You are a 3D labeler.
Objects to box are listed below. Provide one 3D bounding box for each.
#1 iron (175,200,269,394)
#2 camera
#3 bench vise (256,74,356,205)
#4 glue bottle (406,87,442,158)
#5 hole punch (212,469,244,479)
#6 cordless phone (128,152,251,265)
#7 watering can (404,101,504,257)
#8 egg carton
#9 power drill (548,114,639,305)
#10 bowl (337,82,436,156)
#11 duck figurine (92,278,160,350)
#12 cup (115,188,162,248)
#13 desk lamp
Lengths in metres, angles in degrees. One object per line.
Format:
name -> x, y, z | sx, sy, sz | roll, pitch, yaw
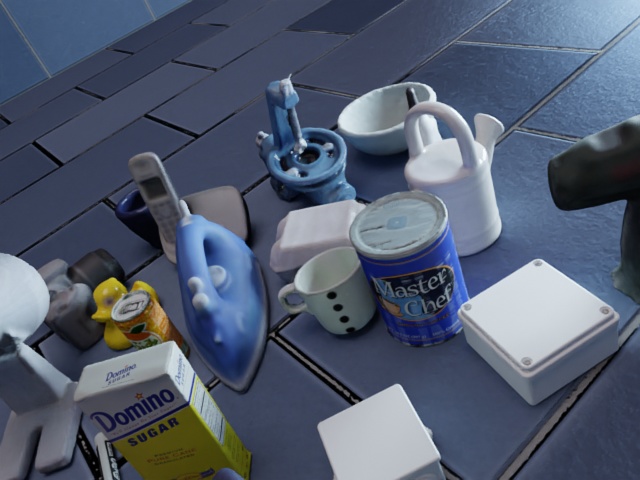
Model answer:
iron -> -0.139, 0.057, 0.727 | 0.118, 0.142, 0.257 | -24, 35, -1
camera -> -0.366, 0.073, 0.869 | 0.142, 0.101, 0.137 | 17, 52, 43
bench vise -> -0.054, -0.144, 0.870 | 0.206, 0.220, 0.122 | 10, 47, 38
glue bottle -> 0.143, -0.130, 0.780 | 0.037, 0.173, 0.078 | 1, 42, 30
hole punch -> -0.068, 0.262, 0.466 | 0.101, 0.091, 0.108 | -42, 39, -24
cordless phone -> -0.197, -0.059, 0.871 | 0.147, 0.185, 0.094 | -17, 36, 10
watering can -> 0.158, -0.087, 0.699 | 0.100, 0.194, 0.173 | 3, 44, 33
egg carton -> 0.007, 0.003, 0.776 | 0.150, 0.070, 0.107 | -11, 37, 17
power drill -> 0.335, -0.039, 0.525 | 0.229, 0.209, 0.075 | -10, 38, 18
bowl -> 0.118, -0.191, 0.958 | 0.167, 0.075, 0.167 | -15, 36, 12
duck figurine -> -0.282, 0.091, 0.812 | 0.077, 0.086, 0.104 | -3, 40, 26
cup -> -0.283, -0.042, 0.976 | 0.091, 0.095, 0.117 | -18, 36, 8
desk lamp -> -0.380, 0.145, 0.688 | 0.118, 0.214, 0.203 | -23, 35, 2
